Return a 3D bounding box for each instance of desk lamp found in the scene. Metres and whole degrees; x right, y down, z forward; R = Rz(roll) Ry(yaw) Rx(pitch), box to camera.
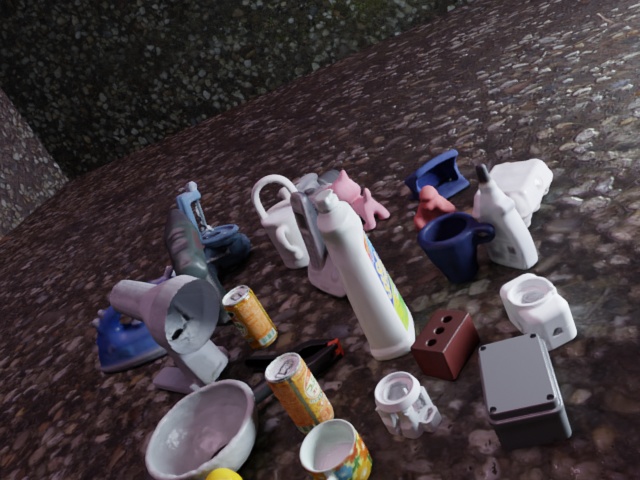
[{"bbox_3d":[-0.242,0.152,0.946,0.202,0.214,0.118,-6,34,39],"label":"desk lamp"}]

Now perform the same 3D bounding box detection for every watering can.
[{"bbox_3d":[-0.071,-0.048,1.170,0.101,0.194,0.172,-30,26,-4],"label":"watering can"}]

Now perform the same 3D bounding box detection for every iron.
[{"bbox_3d":[-0.358,0.158,1.136,0.258,0.142,0.118,-28,25,1],"label":"iron"}]

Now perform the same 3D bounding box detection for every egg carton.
[{"bbox_3d":[0.328,-0.078,0.972,0.107,0.069,0.150,-3,35,42],"label":"egg carton"}]

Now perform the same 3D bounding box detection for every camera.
[{"bbox_3d":[0.006,-0.110,1.317,0.137,0.101,0.142,-42,28,-26],"label":"camera"}]

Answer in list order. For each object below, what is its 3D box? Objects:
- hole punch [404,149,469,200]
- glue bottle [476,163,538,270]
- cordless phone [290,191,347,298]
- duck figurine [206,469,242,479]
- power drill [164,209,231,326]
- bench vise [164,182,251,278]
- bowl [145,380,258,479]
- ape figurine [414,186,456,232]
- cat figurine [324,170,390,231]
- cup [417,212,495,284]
[{"bbox_3d":[0.224,-0.131,1.150,0.109,0.091,0.101,-31,26,-6],"label":"hole punch"},{"bbox_3d":[0.262,-0.037,0.839,0.037,0.173,0.077,-38,27,-19],"label":"glue bottle"},{"bbox_3d":[0.009,0.004,1.004,0.094,0.185,0.147,-39,28,-21],"label":"cordless phone"},{"bbox_3d":[-0.097,0.304,0.669,0.104,0.086,0.077,-14,29,28],"label":"duck figurine"},{"bbox_3d":[-0.235,0.056,1.123,0.075,0.209,0.229,-30,25,-4],"label":"power drill"},{"bbox_3d":[-0.261,-0.003,1.247,0.121,0.220,0.208,-11,30,32],"label":"bench vise"},{"bbox_3d":[-0.147,0.277,0.782,0.167,0.075,0.167,-23,26,12],"label":"bowl"},{"bbox_3d":[0.202,-0.055,1.028,0.077,0.092,0.076,-12,30,30],"label":"ape figurine"},{"bbox_3d":[0.070,-0.089,1.194,0.067,0.118,0.127,-39,28,-22],"label":"cat figurine"},{"bbox_3d":[0.219,0.016,0.875,0.117,0.095,0.092,-9,32,35],"label":"cup"}]
